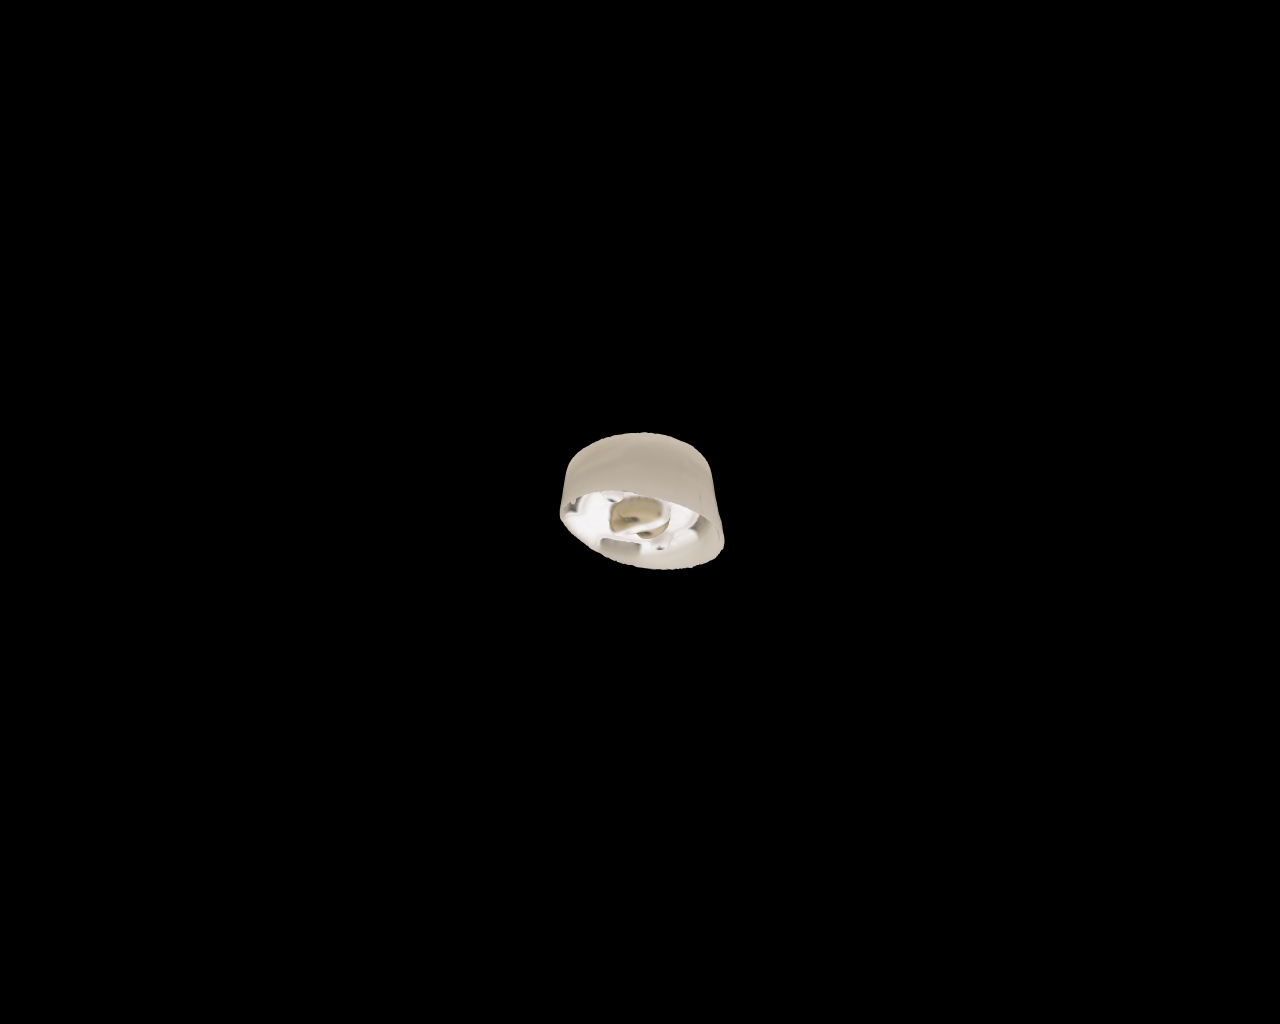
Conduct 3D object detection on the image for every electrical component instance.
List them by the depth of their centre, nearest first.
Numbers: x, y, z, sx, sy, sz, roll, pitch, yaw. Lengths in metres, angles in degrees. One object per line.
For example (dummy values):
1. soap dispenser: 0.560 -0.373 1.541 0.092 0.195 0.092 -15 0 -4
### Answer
1. electrical component: 0.001 -0.003 0.650 0.099 0.064 0.099 0 -34 0
